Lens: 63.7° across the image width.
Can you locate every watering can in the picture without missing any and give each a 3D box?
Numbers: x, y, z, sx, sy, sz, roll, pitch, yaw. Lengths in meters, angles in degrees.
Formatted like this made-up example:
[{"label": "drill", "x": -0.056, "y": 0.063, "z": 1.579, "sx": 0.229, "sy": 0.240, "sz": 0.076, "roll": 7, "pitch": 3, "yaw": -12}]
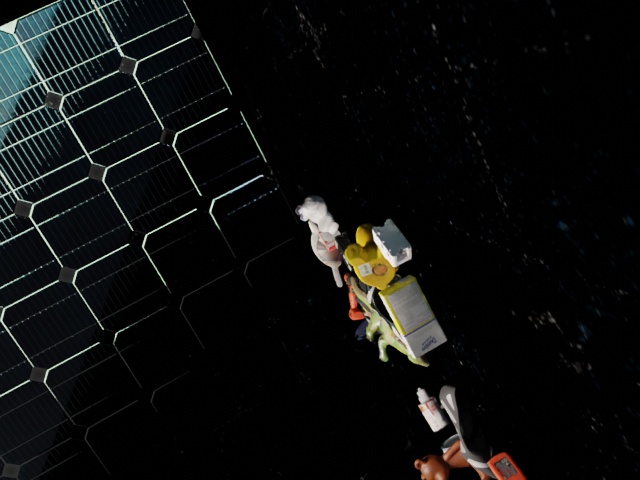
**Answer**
[{"label": "watering can", "x": 0.044, "y": 0.068, "z": 2.209, "sx": 0.345, "sy": 0.104, "sz": 0.225, "roll": 64, "pitch": 173, "yaw": -11}]

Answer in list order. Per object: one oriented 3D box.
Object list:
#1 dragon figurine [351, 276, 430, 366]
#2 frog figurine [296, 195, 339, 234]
[{"label": "dragon figurine", "x": 0.220, "y": 0.247, "z": 1.698, "sx": 0.416, "sy": 0.123, "sz": 0.237, "roll": 58, "pitch": 155, "yaw": 23}, {"label": "frog figurine", "x": 0.006, "y": -0.097, "z": 1.936, "sx": 0.160, "sy": 0.125, "sz": 0.134, "roll": 20, "pitch": 147, "yaw": 20}]
